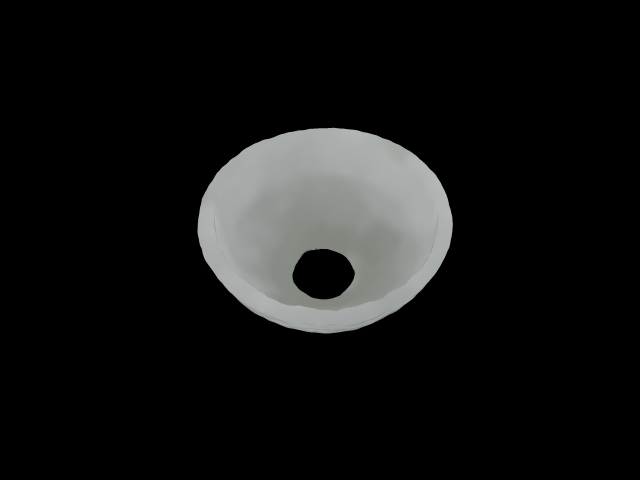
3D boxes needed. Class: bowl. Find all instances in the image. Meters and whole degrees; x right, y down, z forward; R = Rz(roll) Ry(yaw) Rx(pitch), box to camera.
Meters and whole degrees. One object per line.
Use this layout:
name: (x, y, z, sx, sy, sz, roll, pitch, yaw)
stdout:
bowl: (0.004, 0.001, 0.400, 0.167, 0.075, 0.167, 0, 51, 0)
